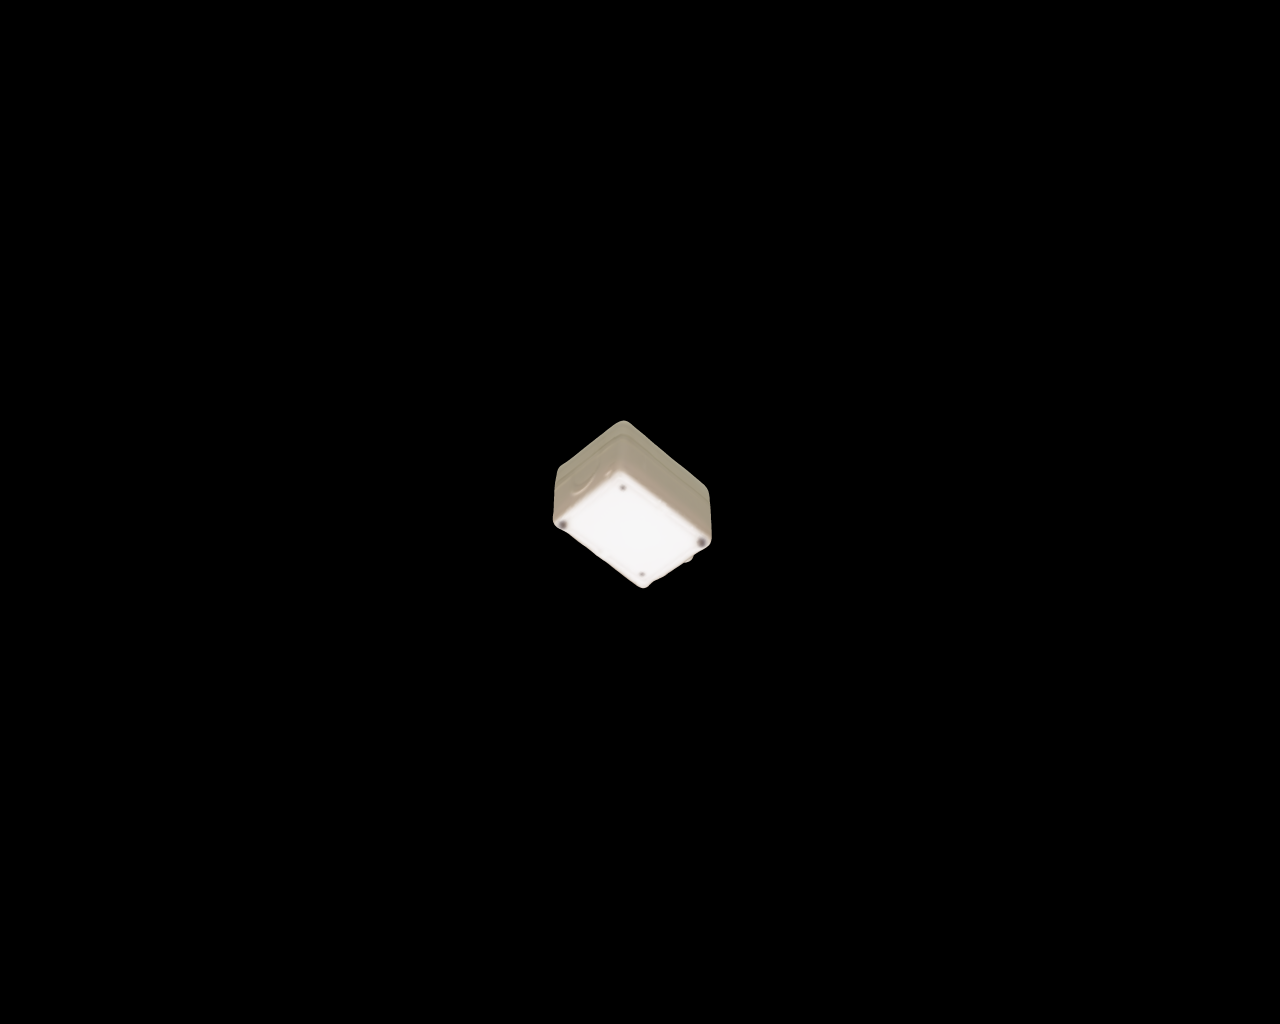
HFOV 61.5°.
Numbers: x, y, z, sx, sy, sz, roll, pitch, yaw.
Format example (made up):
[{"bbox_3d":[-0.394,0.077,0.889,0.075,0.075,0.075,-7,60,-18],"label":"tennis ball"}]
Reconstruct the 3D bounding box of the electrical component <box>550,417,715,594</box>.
[{"bbox_3d":[0.001,-0.003,0.650,0.061,0.061,0.096,-36,-58,27],"label":"electrical component"}]
